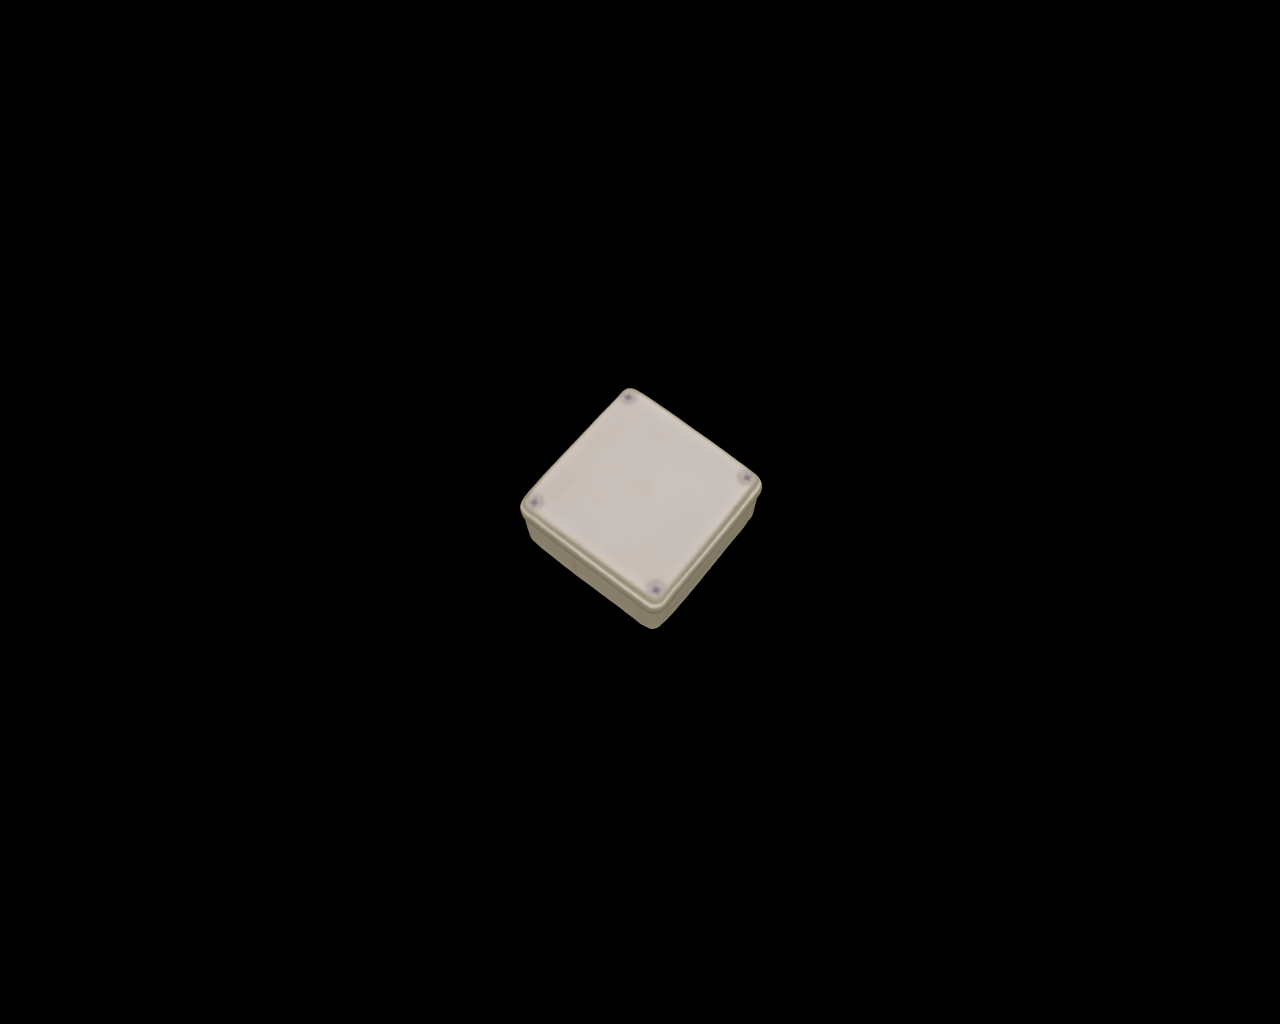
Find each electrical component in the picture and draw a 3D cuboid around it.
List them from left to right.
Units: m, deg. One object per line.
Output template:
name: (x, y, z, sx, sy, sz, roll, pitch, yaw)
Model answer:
electrical component: (0.001, -0.003, 0.650, 0.109, 0.109, 0.056, 37, -19, 15)
